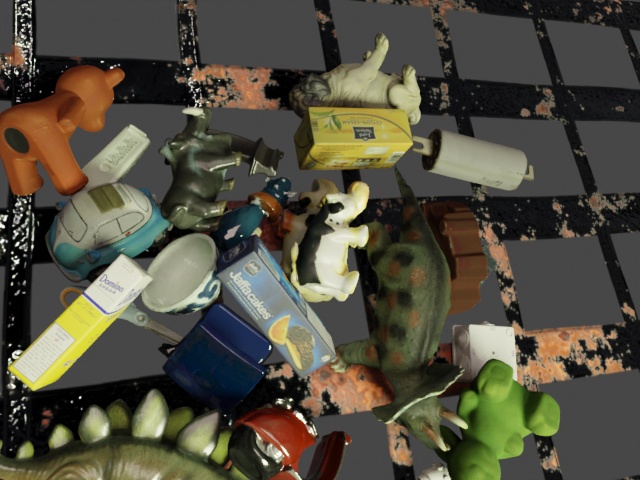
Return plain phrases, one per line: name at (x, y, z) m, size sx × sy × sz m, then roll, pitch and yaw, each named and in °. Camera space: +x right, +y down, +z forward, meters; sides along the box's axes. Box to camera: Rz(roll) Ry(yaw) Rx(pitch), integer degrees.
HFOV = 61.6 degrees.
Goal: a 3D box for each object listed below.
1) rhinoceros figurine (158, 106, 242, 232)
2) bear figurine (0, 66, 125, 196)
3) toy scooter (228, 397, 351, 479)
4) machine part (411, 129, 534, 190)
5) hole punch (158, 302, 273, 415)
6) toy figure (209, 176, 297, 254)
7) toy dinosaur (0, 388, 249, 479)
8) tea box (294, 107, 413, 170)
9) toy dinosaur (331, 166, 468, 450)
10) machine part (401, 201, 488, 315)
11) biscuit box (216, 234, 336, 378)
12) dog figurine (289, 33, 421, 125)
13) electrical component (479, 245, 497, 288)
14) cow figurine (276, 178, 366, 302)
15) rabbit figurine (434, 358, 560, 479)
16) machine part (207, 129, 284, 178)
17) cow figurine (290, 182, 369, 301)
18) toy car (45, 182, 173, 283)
rhinoceros figurine at (-0.171, -0.100, 0.750) m, size 0.112 × 0.073 × 0.190 m, roll 10°, pitch 63°, yaw -11°
bear figurine at (-0.352, -0.162, 0.754) m, size 0.120 × 0.131 × 0.196 m, roll 1°, pitch 33°, yaw 17°
toy scooter at (-0.023, 0.262, 0.666) m, size 0.183 × 0.075 × 0.135 m, roll 52°, pitch 45°, yaw -8°
machine part at (0.272, -0.140, 0.950) m, size 0.243 × 0.079 × 0.079 m, roll 12°, pitch 68°, yaw -14°
hole punch at (-0.133, 0.159, 0.691) m, size 0.142 × 0.092 × 0.115 m, roll 37°, pitch 96°, yaw -7°
toy figure at (-0.099, -0.040, 0.808) m, size 0.064 × 0.058 × 0.154 m, roll 49°, pitch 60°, yaw -4°
toy dinosaur at (-0.179, 0.295, 0.639) m, size 0.471 × 0.105 × 0.198 m, roll 26°, pitch 61°, yaw -19°
tea box at (0.052, -0.163, 0.877) m, size 0.170 × 0.098 × 0.068 m, roll -2°, pitch 72°, yaw -20°
toy dinosaur at (0.122, 0.086, 0.733) m, size 0.131 × 0.192 × 0.404 m, roll 7°, pitch 88°, yaw -36°
machine part at (0.176, 0.030, 0.808) m, size 0.056 × 0.179 × 0.179 m, roll -3°, pitch 72°, yaw -21°
biscuit box at (-0.056, 0.090, 0.716) m, size 0.063 × 0.059 × 0.202 m, roll -32°, pitch 114°, yaw 7°
dog figurine at (0.061, -0.229, 0.914) m, size 0.190 × 0.121 × 0.172 m, roll -39°, pitch 83°, yaw -11°
electrical component at (0.240, 0.047, 0.850) m, size 0.048 × 0.119 × 0.075 m, roll 41°, pitch 62°, yaw 1°
cow figurine at (-0.002, -0.002, 0.810) m, size 0.127 × 0.085 × 0.195 m, roll 10°, pitch 71°, yaw -15°
rabbit figurine at (0.218, 0.270, 0.741) m, size 0.121 × 0.159 × 0.170 m, roll 41°, pitch 55°, yaw 1°
machine part at (-0.128, -0.139, 0.833) m, size 0.139 × 0.039 × 0.084 m, roll 19°, pitch 42°, yaw -4°
cow figurine at (0.014, -0.008, 0.741) m, size 0.098 × 0.068 × 0.167 m, roll 13°, pitch 74°, yaw -7°
toy car at (-0.280, -0.023, 0.710) m, size 0.162 × 0.102 × 0.109 m, roll -28°, pitch 69°, yaw -24°
